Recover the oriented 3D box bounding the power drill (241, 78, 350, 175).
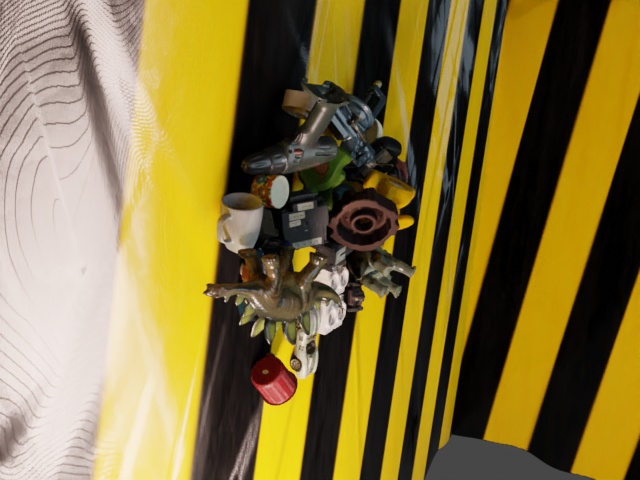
[{"bbox_3d":[-0.037,-0.221,1.096,0.232,0.086,0.207,-10,137,-41],"label":"power drill"}]

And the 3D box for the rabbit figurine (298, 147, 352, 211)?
[{"bbox_3d":[0.017,-0.153,1.303,0.170,0.121,0.159,6,97,-77],"label":"rabbit figurine"}]

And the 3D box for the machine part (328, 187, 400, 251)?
[{"bbox_3d":[0.107,-0.050,1.333,0.056,0.179,0.179,-91,166,-45],"label":"machine part"}]

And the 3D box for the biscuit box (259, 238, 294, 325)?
[{"bbox_3d":[-0.095,0.096,1.226,0.063,0.059,0.202,-43,134,-48],"label":"biscuit box"}]

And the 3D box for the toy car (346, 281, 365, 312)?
[{"bbox_3d":[0.107,0.165,1.577,0.202,0.053,0.089,38,54,-80],"label":"toy car"}]

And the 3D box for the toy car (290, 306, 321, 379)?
[{"bbox_3d":[-0.035,0.260,1.395,0.073,0.056,0.201,-14,111,-60],"label":"toy car"}]

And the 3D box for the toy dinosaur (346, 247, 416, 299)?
[{"bbox_3d":[0.143,0.075,1.542,0.404,0.192,0.131,25,93,-60],"label":"toy dinosaur"}]

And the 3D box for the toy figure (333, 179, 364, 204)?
[{"bbox_3d":[0.074,-0.116,1.442,0.180,0.089,0.082,-28,128,-59],"label":"toy figure"}]

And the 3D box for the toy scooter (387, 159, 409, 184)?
[{"bbox_3d":[0.241,-0.205,1.742,0.184,0.075,0.135,-67,150,-30],"label":"toy scooter"}]

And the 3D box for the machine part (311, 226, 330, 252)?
[{"bbox_3d":[-0.003,-0.004,1.393,0.138,0.039,0.084,15,94,-64],"label":"machine part"}]

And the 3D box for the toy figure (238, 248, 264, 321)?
[{"bbox_3d":[-0.144,0.093,1.135,0.058,0.064,0.154,-2,98,-26],"label":"toy figure"}]

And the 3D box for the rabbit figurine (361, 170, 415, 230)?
[{"bbox_3d":[0.168,-0.081,1.426,0.162,0.122,0.173,15,109,-41],"label":"rabbit figurine"}]

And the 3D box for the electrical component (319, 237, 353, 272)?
[{"bbox_3d":[0.043,0.027,1.403,0.119,0.048,0.074,-39,139,-52],"label":"electrical component"}]

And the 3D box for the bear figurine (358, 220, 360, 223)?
[{"bbox_3d":[0.138,-0.056,1.585,0.196,0.132,0.120,120,-55,-89],"label":"bear figurine"}]

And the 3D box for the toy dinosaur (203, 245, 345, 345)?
[{"bbox_3d":[-0.064,0.113,1.130,0.471,0.105,0.198,3,102,-53],"label":"toy dinosaur"}]

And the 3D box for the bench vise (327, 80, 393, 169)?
[{"bbox_3d":[0.110,-0.304,1.377,0.223,0.129,0.240,42,66,-22],"label":"bench vise"}]

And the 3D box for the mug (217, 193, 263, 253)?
[{"bbox_3d":[-0.159,-0.024,1.048,0.109,0.081,0.107,-45,146,-53],"label":"mug"}]

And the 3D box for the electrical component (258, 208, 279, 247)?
[{"bbox_3d":[-0.130,-0.027,1.144,0.102,0.045,0.078,4,66,-65],"label":"electrical component"}]

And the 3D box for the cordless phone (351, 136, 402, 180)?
[{"bbox_3d":[0.174,-0.247,1.536,0.088,0.146,0.184,46,32,-6],"label":"cordless phone"}]

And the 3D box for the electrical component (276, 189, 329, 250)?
[{"bbox_3d":[-0.040,-0.047,1.224,0.115,0.058,0.134,-12,122,-18],"label":"electrical component"}]
